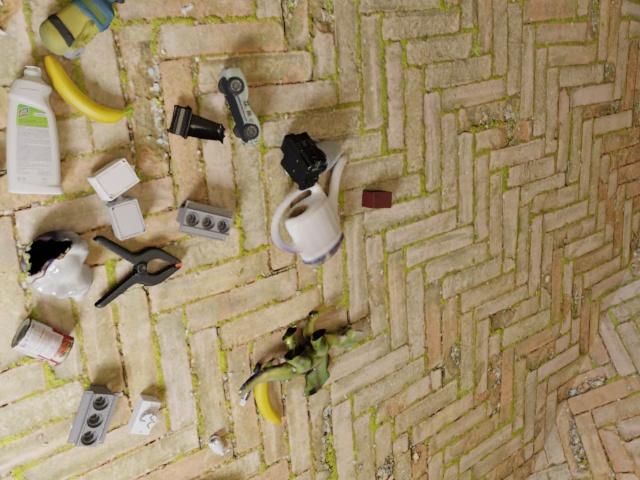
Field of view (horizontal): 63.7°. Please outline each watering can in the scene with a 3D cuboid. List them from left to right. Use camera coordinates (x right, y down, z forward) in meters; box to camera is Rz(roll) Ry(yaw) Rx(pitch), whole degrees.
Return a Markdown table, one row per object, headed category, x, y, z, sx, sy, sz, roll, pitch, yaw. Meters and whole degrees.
| category | x | y | z | sx | sy | sz | roll | pitch | yaw |
| --- | --- | --- | --- | --- | --- | --- | --- | --- | --- |
| watering can | 0.004 | -0.073 | 1.441 | 0.353 | 0.104 | 0.220 | -43 | 121 | -31 |

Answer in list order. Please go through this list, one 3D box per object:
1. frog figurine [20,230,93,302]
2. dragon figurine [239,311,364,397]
| category | x | y | z | sx | sy | sz | roll | pitch | yaw |
| --- | --- | --- | --- | --- | --- | --- | --- | --- | --- |
| frog figurine | -0.546 | 0.057 | 1.100 | 0.139 | 0.123 | 0.156 | -61 | 161 | -18 |
| dragon figurine | -0.037 | 0.368 | 1.493 | 0.415 | 0.123 | 0.238 | -36 | 125 | -23 |
